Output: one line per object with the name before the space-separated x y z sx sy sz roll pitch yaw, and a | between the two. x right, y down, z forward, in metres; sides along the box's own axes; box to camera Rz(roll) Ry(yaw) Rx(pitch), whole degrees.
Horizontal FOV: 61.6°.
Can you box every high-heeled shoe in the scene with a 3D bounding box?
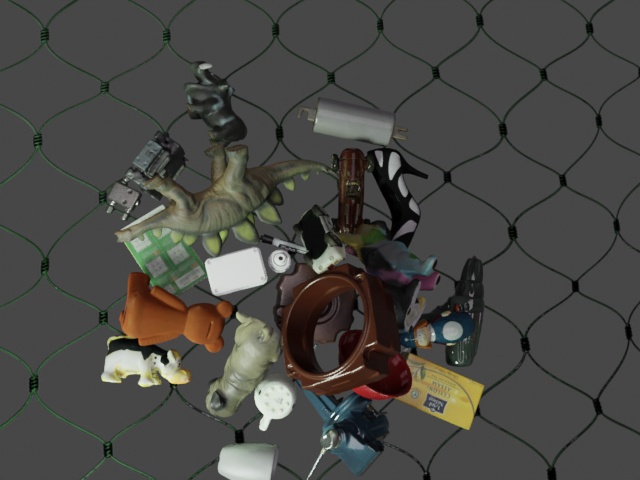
high-heeled shoe | 0.140 -0.075 1.138 0.145 0.086 0.248 19 75 1

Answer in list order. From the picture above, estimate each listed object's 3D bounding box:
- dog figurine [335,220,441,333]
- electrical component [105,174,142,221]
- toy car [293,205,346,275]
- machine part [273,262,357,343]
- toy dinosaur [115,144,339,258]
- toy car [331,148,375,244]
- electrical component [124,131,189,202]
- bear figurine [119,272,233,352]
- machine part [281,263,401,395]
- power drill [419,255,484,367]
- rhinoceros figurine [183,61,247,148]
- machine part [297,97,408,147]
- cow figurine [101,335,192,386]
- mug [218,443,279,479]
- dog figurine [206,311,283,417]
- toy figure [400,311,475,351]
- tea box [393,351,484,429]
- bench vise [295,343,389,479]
dog figurine | 0.115 0.059 1.051 0.219 0.108 0.191 25 76 32
electrical component | -0.402 -0.089 1.110 0.063 0.021 0.094 24 78 -2
toy car | -0.002 -0.003 1.063 0.056 0.202 0.073 37 106 -29
machine part | -0.009 0.127 1.094 0.179 0.056 0.179 2 81 -12
toy dinosaur | -0.169 -0.089 1.062 0.471 0.105 0.198 -28 119 -19
toy car | 0.066 -0.092 1.130 0.089 0.053 0.202 2 94 -9
electrical component | -0.324 -0.149 1.071 0.058 0.134 0.115 32 79 3
bear figurine | -0.278 0.143 1.044 0.196 0.132 0.120 8 103 -24
machine part | 0.030 0.157 0.946 0.201 0.087 0.201 -27 52 29
power drill | 0.240 0.144 1.118 0.207 0.086 0.232 3 83 -13
rhinoceros figurine | -0.226 -0.288 1.135 0.112 0.073 0.190 -30 85 -8
machine part | 0.072 -0.254 1.159 0.243 0.079 0.079 11 80 -3
cow figurine | -0.332 0.234 1.045 0.167 0.068 0.098 4 74 -6
mug | -0.140 0.439 1.029 0.107 0.081 0.109 10 84 7
dog figurine | -0.146 0.247 1.013 0.121 0.172 0.190 26 72 10
toy figure | 0.221 0.177 1.045 0.154 0.057 0.064 -12 65 -9
tea box | 0.232 0.303 1.091 0.170 0.068 0.098 22 79 -3
bench vise | 0.027 0.323 1.018 0.241 0.223 0.128 44 115 28
